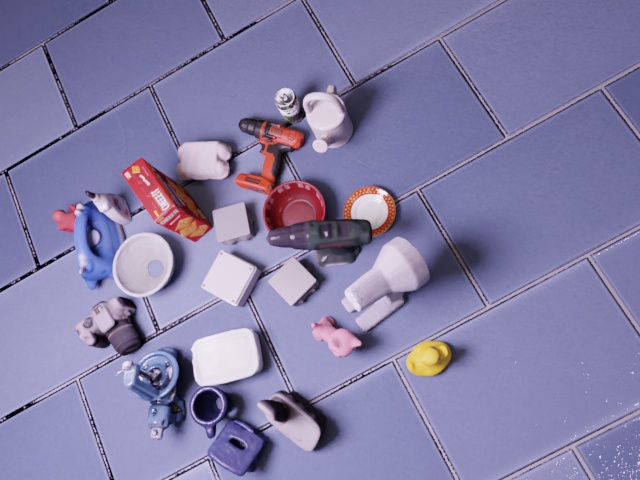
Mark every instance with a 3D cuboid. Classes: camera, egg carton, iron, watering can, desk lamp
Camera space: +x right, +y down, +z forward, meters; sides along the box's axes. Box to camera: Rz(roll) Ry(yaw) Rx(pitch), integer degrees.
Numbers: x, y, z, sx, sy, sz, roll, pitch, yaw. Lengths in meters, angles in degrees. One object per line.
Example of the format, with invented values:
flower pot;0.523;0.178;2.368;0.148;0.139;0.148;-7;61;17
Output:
camera;-0.524;0.231;1.440;0.143;0.101;0.136;-39;72;1
egg carton;-0.306;-0.208;1.514;0.150;0.069;0.107;-1;77;12
iron;-0.595;-0.009;1.491;0.118;0.142;0.258;-17;74;8
watering can;0.018;-0.300;1.400;0.101;0.194;0.173;-16;74;8
desk lamp;0.139;0.103;1.267;0.203;0.214;0.117;-39;72;1

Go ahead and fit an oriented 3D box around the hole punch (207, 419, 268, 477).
hole punch;-0.189;0.473;1.314;0.108;0.091;0.101;25;83;17

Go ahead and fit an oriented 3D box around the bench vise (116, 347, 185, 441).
bench vise;-0.378;0.347;1.318;0.121;0.220;0.207;-26;73;6

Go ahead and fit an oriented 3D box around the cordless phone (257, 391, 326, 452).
cordless phone;-0.069;0.399;1.256;0.147;0.185;0.094;32;85;18

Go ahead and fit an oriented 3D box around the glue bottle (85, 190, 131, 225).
glue bottle;-0.554;-0.095;1.486;0.037;0.173;0.078;-28;72;5

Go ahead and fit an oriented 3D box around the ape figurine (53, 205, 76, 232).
ape figurine;-0.684;-0.058;1.548;0.078;0.092;0.076;-44;72;0

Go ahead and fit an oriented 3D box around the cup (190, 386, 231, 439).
cup;-0.244;0.401;1.341;0.091;0.095;0.118;-10;75;10

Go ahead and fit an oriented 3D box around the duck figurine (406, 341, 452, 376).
duck figurine;0.241;0.263;1.274;0.104;0.086;0.077;-25;73;6

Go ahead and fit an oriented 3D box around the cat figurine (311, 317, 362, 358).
cat figurine;0.035;0.224;1.311;0.127;0.118;0.067;31;85;17

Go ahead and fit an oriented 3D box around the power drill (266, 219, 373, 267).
power drill;0.012;0.005;1.321;0.229;0.209;0.075;-9;75;10

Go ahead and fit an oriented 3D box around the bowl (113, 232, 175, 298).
bowl;-0.440;0.069;1.474;0.167;0.075;0.167;-3;76;12
